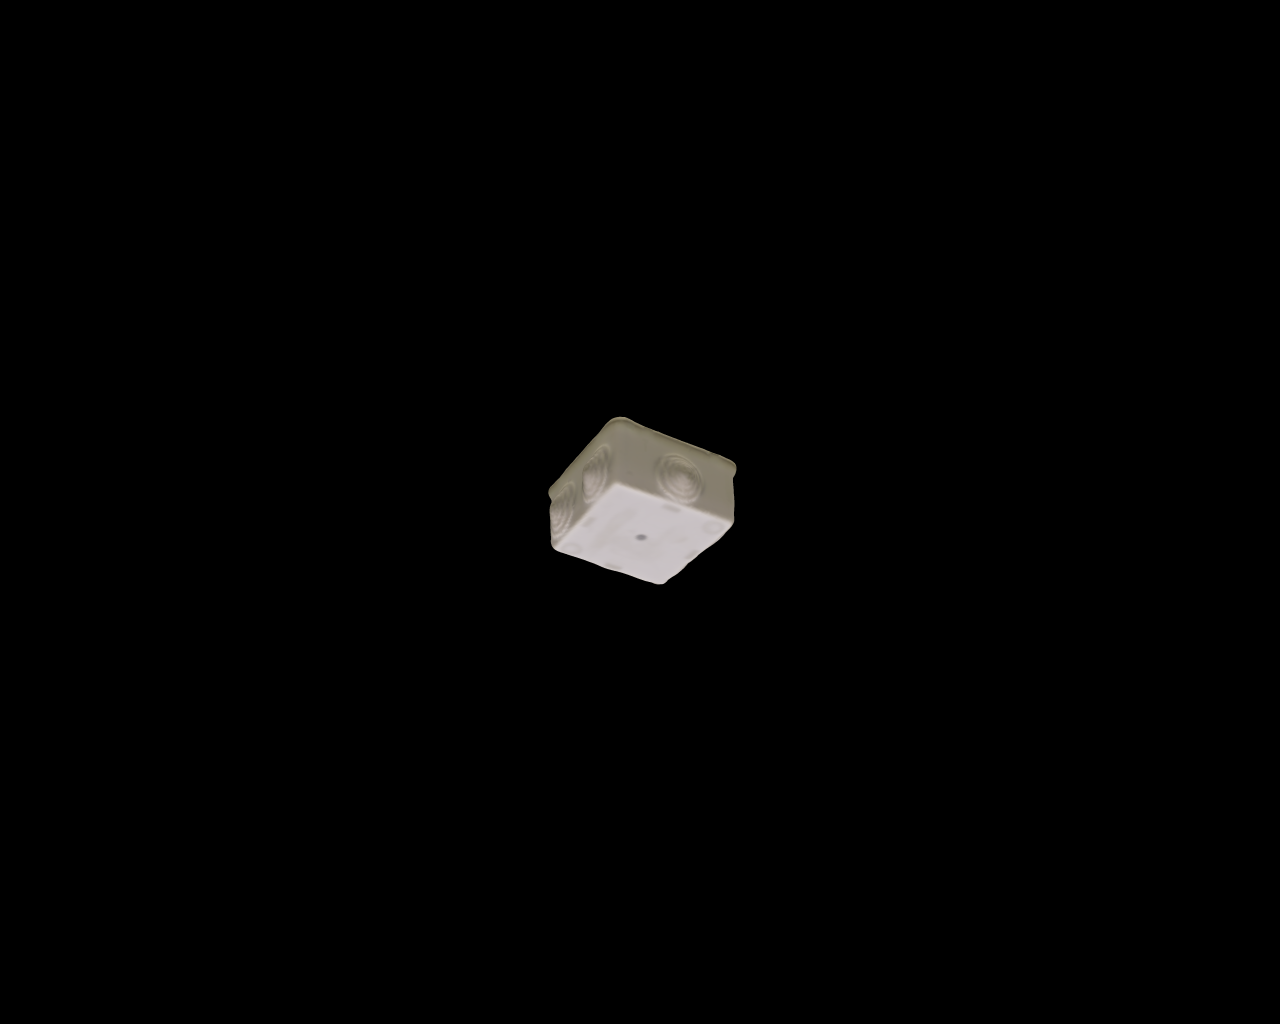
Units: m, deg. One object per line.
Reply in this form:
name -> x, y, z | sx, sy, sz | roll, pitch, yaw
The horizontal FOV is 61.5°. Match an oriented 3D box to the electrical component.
electrical component -> 0.001, -0.003, 0.650 | 0.100, 0.048, 0.099 | 20, -40, -25
